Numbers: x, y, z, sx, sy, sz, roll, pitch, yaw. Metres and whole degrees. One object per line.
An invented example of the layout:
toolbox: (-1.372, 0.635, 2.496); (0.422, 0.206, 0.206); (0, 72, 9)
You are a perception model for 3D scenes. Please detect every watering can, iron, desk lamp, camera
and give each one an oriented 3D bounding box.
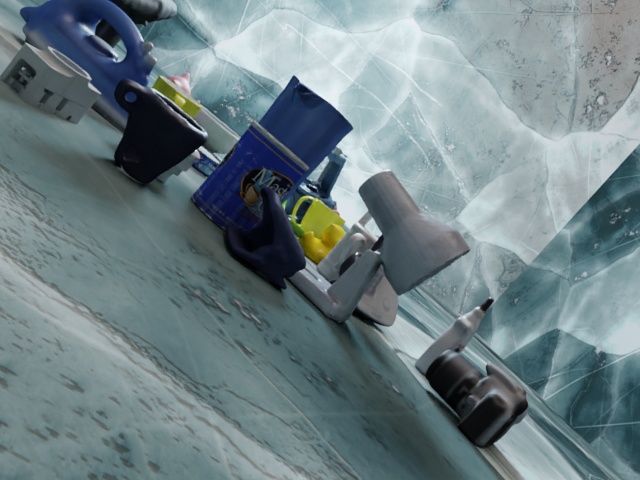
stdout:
watering can: (0.093, 0.011, 1.093); (0.101, 0.194, 0.173); (41, 6, 1)
iron: (-0.326, -0.288, 0.875); (0.258, 0.141, 0.119); (42, 6, 13)
desk lamp: (0.076, 0.019, 0.823); (0.203, 0.213, 0.118); (42, 6, 14)
camera: (0.238, 0.228, 0.867); (0.136, 0.100, 0.144); (44, 6, 31)

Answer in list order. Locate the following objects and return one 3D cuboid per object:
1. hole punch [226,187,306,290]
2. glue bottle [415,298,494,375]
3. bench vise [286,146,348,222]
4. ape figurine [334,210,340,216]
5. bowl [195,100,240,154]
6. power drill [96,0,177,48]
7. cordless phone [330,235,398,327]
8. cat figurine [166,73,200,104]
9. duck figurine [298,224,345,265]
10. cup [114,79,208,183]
hole punch: (-0.058, -0.005, 0.743); (0.101, 0.091, 0.108); (38, 6, -22)
glue bottle: (0.237, 0.164, 0.983); (0.037, 0.173, 0.078); (44, 6, 29)
bench vise: (-0.002, -0.143, 1.519); (0.121, 0.219, 0.208); (42, 6, 14)
ape figurine: (0.020, -0.039, 1.516); (0.077, 0.092, 0.076); (42, 6, 8)
bowl: (-0.270, -0.265, 1.408); (0.167, 0.074, 0.167); (40, 6, -4)
power drill: (-0.363, -0.385, 1.041); (0.075, 0.208, 0.229); (41, 6, -2)
cordless phone: (0.119, 0.052, 0.999); (0.148, 0.185, 0.094); (35, 8, -47)
cat figurine: (-0.311, -0.309, 1.261); (0.067, 0.117, 0.128); (43, 6, 24)
duck figurine: (0.011, 0.004, 1.151); (0.105, 0.086, 0.077); (36, 7, -42)
cup: (-0.200, -0.119, 0.656); (0.118, 0.095, 0.091); (35, 8, -46)
